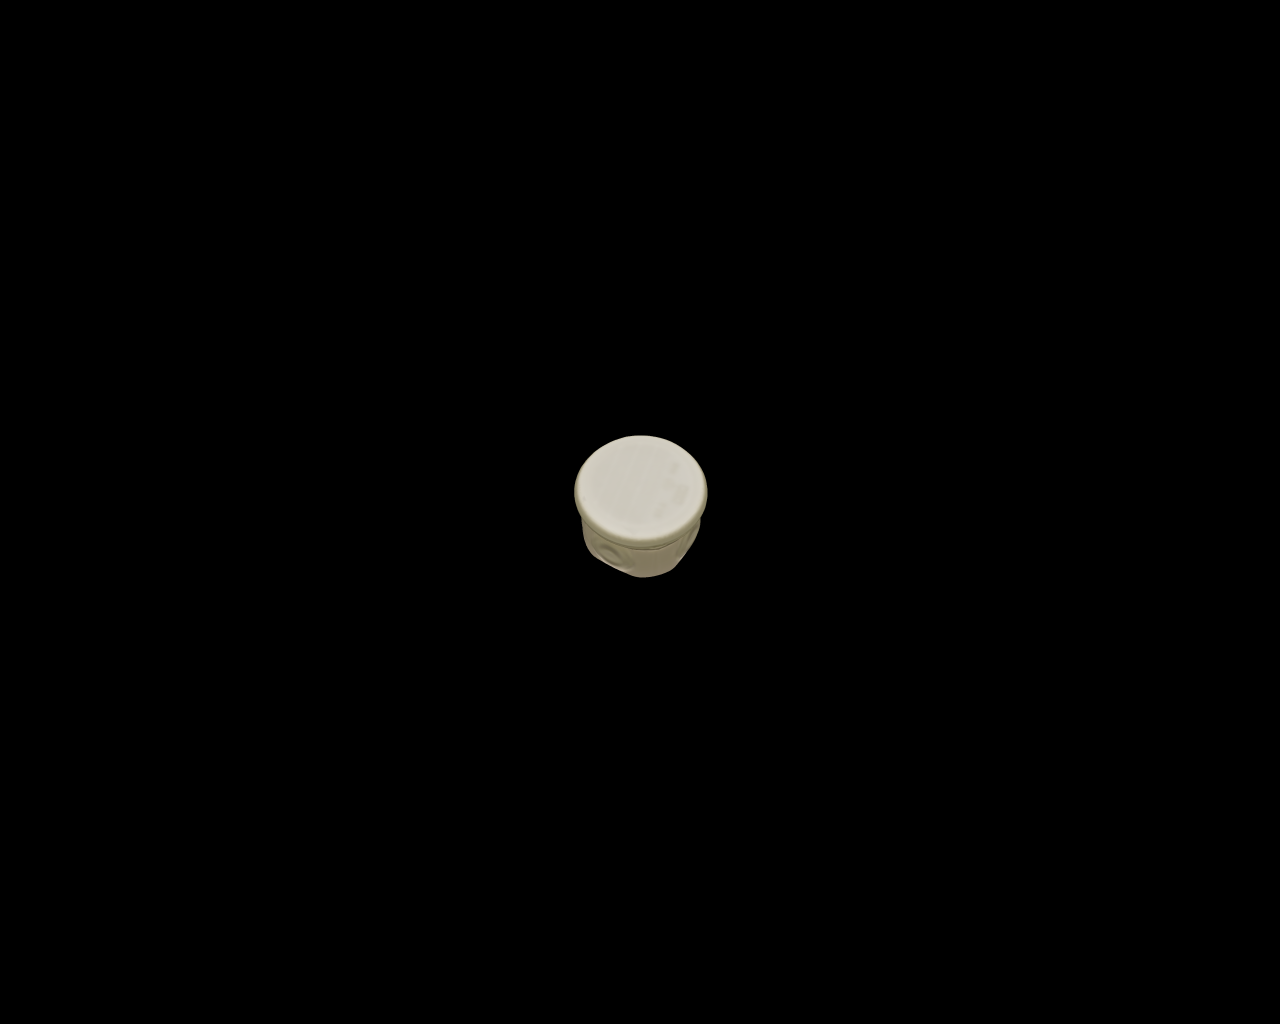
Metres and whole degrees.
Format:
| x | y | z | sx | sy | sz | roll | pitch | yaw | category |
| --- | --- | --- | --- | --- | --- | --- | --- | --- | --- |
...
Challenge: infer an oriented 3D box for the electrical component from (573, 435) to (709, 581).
| x | y | z | sx | sy | sz | roll | pitch | yaw | category |
| --- | --- | --- | --- | --- | --- | --- | --- | --- | --- |
| 0.001 | -0.003 | 0.650 | 0.080 | 0.080 | 0.050 | 0 | -34 | 0 | electrical component |
